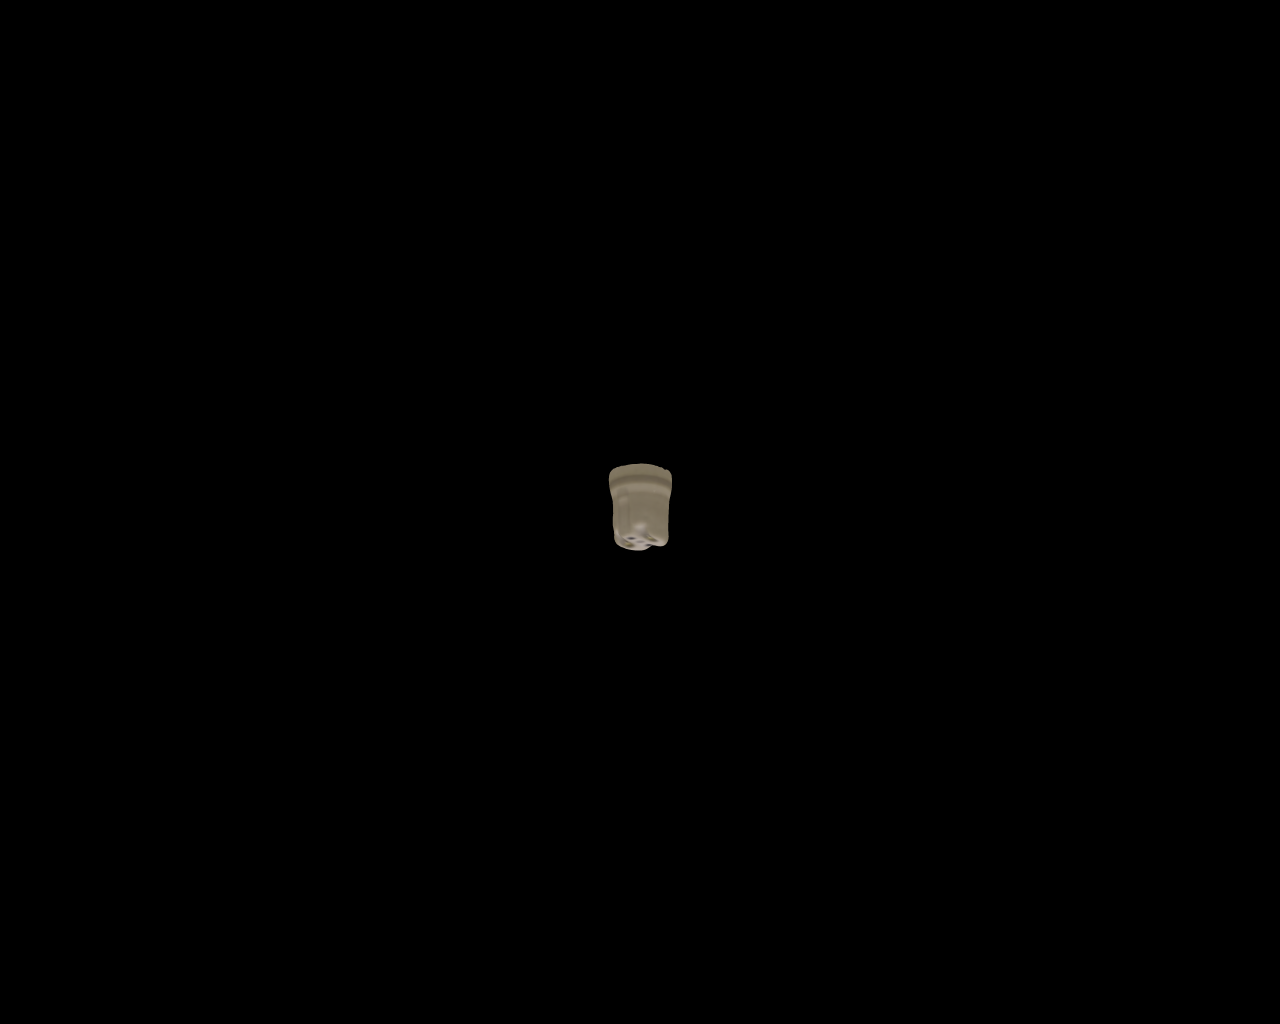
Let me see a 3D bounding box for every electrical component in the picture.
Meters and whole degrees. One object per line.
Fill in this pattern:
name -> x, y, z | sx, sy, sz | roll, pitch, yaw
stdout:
electrical component -> 0.001, -0.003, 0.650 | 0.040, 0.046, 0.040 | 0, -18, 0
